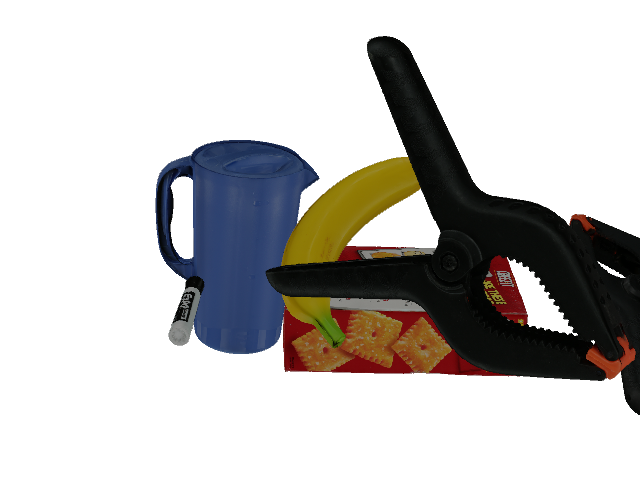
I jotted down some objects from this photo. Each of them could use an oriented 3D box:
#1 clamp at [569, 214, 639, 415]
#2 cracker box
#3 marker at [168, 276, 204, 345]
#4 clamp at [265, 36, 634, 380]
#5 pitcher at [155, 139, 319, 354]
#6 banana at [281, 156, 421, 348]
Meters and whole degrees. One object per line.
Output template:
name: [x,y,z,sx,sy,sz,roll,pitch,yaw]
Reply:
clamp: [0.230,0.044,0.729,0.120,0.039,0.171,-3,45,-19]
cracker box: [0.076,0.065,1.011,0.213,0.072,0.164,2,20,2]
marker: [-0.124,0.063,1.002,0.020,0.020,0.121,0,21,1]
clamp: [0.075,-0.002,0.566,0.210,0.165,0.036,29,25,25]
pitcher: [-0.103,0.008,1.277,0.149,0.243,0.144,21,27,31]
banana: [0.020,-0.005,0.768,0.069,0.197,0.037,30,-38,2]
